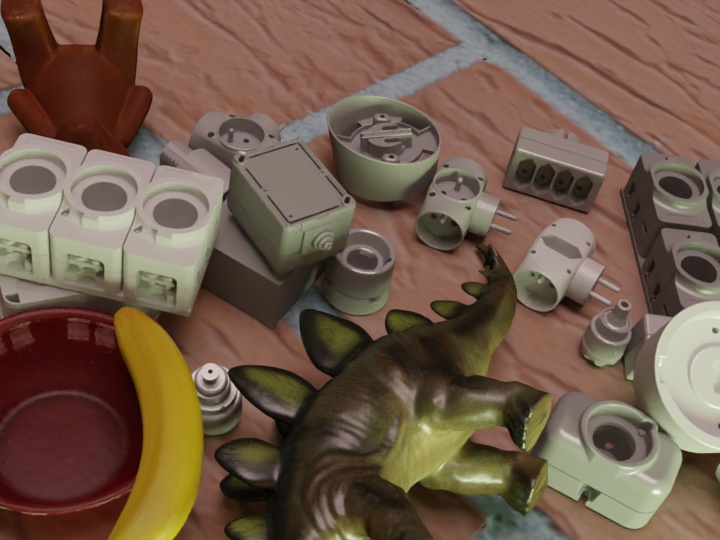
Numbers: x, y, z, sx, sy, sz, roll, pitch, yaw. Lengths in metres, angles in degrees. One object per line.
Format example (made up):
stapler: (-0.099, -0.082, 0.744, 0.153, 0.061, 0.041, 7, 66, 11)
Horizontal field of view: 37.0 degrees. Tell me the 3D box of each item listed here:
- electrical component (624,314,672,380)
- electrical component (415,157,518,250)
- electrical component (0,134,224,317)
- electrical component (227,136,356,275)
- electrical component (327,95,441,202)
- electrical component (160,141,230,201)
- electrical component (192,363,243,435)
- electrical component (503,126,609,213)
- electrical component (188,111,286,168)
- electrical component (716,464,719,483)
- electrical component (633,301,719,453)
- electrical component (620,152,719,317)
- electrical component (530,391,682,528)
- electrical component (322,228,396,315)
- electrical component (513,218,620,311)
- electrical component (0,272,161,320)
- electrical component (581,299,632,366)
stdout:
electrical component: (0.256, 0.082, 0.842, 0.083, 0.047, 0.075, 8, 61, -6)
electrical component: (0.096, -0.052, 0.926, 0.079, 0.044, 0.077, 21, 47, 7)
electrical component: (-0.179, -0.035, 0.755, 0.150, 0.061, 0.089, 13, 47, -1)
electrical component: (-0.049, -0.041, 0.799, 0.062, 0.061, 0.096, -21, 56, -29)
electrical component: (0.022, -0.108, 0.943, 0.099, 0.064, 0.099, -1, 44, 1)
electrical component: (-0.135, -0.078, 0.897, 0.081, 0.043, 0.043, 38, 51, 20)
electrical component: (-0.101, 0.084, 0.739, 0.040, 0.078, 0.040, 2, 62, -4)
electrical component: (0.183, -0.104, 0.993, 0.083, 0.047, 0.075, 18, 46, 3)
electrical component: (-0.095, -0.111, 0.936, 0.077, 0.044, 0.079, 29, 48, 13)
electrical component: (0.335, 0.166, 0.780, 0.138, 0.052, 0.073, -2, 49, -15)
electrical component: (0.253, 0.082, 0.784, 0.108, 0.060, 0.108, 3, 73, -10)
electrical component: (0.302, -0.019, 0.934, 0.105, 0.060, 0.186, 6, 47, -7)
electrical component: (0.176, 0.132, 0.768, 0.095, 0.059, 0.053, 27, 48, 12)
electrical component: (0.000, 0.000, 0.855, 0.055, 0.047, 0.055, 7, 47, -7)
electrical component: (0.177, 0.004, 0.895, 0.079, 0.043, 0.077, 31, 49, 15)
electrical component: (-0.209, 0.008, 0.793, 0.113, 0.057, 0.078, -10, 52, -21)
electrical component: (0.198, 0.047, 0.849, 0.035, 0.061, 0.035, 7, 47, -7)
